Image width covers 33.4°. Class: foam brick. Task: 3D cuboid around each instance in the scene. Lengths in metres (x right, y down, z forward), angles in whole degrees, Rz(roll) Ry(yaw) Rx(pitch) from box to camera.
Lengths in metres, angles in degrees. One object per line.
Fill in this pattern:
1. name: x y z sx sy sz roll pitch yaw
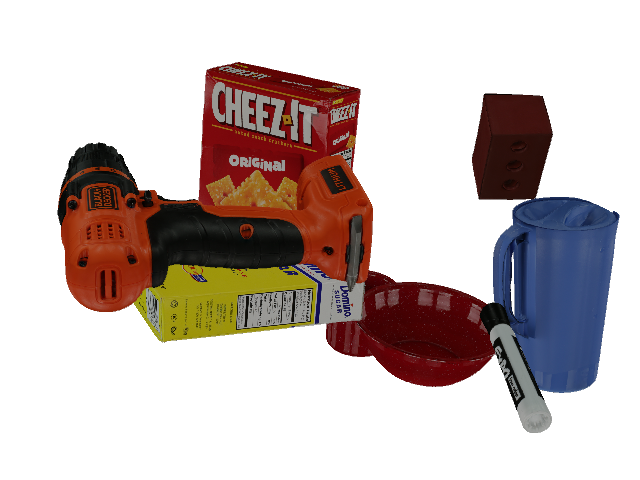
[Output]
1. foam brick: 0.163 -0.080 0.917 0.053 0.051 0.078 0 -43 -2

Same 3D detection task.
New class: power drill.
1. power drill: -0.071 -0.017 0.676 0.187 0.057 0.184 -4 29 -12

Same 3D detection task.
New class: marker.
1. marker: 0.128 0.081 0.713 0.020 0.020 0.121 0 32 -7

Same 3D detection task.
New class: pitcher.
1. pitcher: 0.305 0.074 1.395 0.149 0.243 0.144 4 21 15

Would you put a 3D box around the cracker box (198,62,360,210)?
1. cracker box: -0.051 -0.074 1.178 0.164 0.214 0.072 17 24 27

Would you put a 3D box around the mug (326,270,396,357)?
1. mug: 0.059 0.097 1.337 0.117 0.081 0.093 21 30 32

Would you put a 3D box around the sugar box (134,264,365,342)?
1. sugar box: -0.061 0.040 0.889 0.176 0.048 0.093 -7 23 -23

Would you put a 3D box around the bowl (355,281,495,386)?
1. bowl: 0.110 0.104 1.104 0.162 0.055 0.162 6 25 -3
